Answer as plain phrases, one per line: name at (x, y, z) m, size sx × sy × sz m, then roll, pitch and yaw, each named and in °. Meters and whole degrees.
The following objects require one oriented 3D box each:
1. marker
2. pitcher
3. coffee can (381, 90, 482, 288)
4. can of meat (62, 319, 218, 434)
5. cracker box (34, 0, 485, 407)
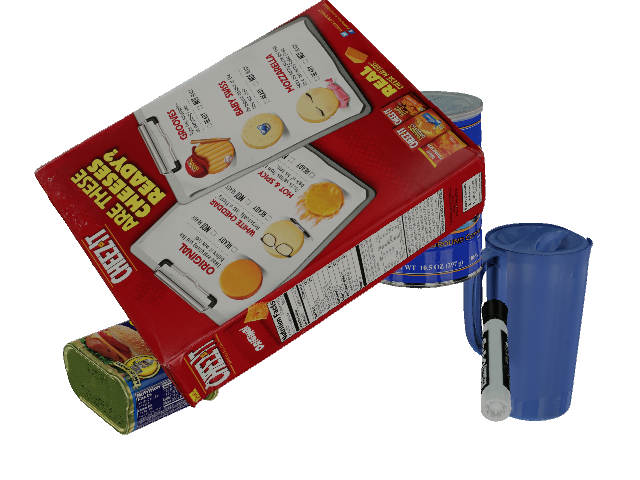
marker at (0.117, 0.076, 0.716) m, size 0.020 × 0.020 × 0.121 m, roll 0°, pitch 29°, yaw 9°
pitcher at (0.267, 0.107, 1.380) m, size 0.149 × 0.243 × 0.144 m, roll 5°, pitch 18°, yaw 16°
coffee can at (0.082, -0.044, 0.878) m, size 0.103 × 0.140 × 0.103 m, roll -3°, pitch 19°, yaw 1°
can of meat at (-0.146, 0.104, 0.859) m, size 0.083 × 0.057 × 0.102 m, roll -21°, pitch 32°, yaw -37°
cracker box at (-0.034, -0.028, 0.637) m, size 0.213 × 0.164 × 0.072 m, roll -34°, pitch -32°, yaw -11°
